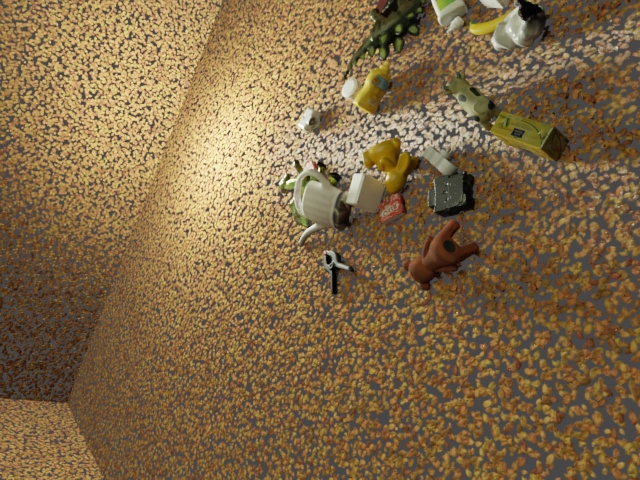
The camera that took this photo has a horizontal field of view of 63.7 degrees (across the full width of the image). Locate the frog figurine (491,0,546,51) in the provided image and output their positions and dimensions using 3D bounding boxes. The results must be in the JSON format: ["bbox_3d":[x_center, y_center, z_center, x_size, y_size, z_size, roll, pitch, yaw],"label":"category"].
[{"bbox_3d":[0.579,-0.611,1.507,0.156,0.123,0.140,105,151,-57],"label":"frog figurine"}]

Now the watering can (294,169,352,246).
[{"bbox_3d":[0.006,-0.093,1.850,0.225,0.106,0.339,20,130,26],"label":"watering can"}]

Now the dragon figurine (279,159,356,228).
[{"bbox_3d":[-0.027,-0.158,1.970,0.416,0.123,0.238,44,126,34],"label":"dragon figurine"}]
